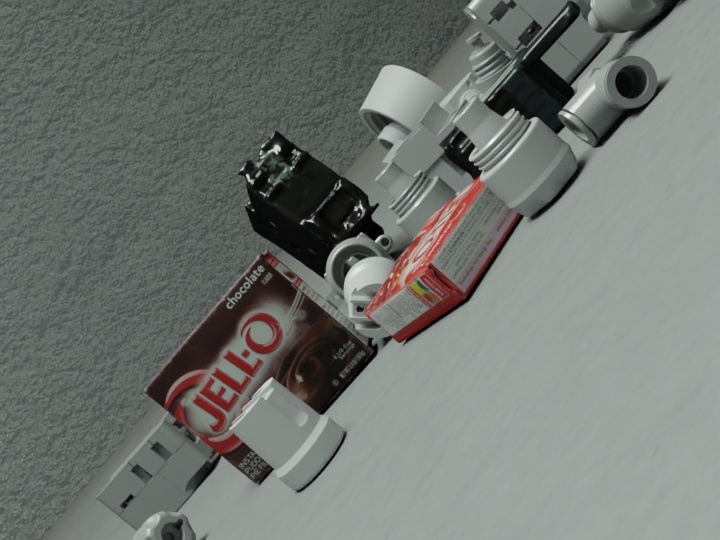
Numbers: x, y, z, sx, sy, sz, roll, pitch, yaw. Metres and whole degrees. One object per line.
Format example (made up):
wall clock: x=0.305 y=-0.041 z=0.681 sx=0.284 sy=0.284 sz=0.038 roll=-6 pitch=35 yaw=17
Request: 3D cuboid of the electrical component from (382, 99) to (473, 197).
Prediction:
electrical component: x=0.059 y=-0.081 z=0.787 sx=0.081 sy=0.064 sz=0.042 roll=-46 pitch=8 yaw=35

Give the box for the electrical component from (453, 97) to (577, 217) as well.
electrical component: x=0.075 y=-0.060 z=0.541 sx=0.043 sy=0.062 sz=0.043 roll=-49 pitch=6 yaw=7

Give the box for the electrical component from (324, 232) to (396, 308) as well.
electrical component: x=0.000 y=0.000 z=0.801 sx=0.066 sy=0.048 sz=0.055 roll=-49 pitch=-2 yaw=3

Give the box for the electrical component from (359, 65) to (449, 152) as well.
electrical component: x=0.050 y=-0.138 z=1.030 sx=0.060 sy=0.108 sz=0.108 roll=-56 pitch=7 yaw=-8

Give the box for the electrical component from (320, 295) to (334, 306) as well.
electrical component: x=-0.051 y=0.033 z=0.955 sx=0.040 sy=0.046 sz=0.040 roll=-49 pitch=6 yaw=7

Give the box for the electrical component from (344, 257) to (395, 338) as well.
electrical component: x=0.010 y=0.017 z=0.647 sx=0.040 sy=0.040 sz=0.046 roll=-48 pitch=11 yaw=13

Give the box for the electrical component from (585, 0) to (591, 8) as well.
electrical component: x=0.184 y=-0.223 z=0.865 sx=0.043 sy=0.043 sz=0.081 roll=-54 pitch=7 yaw=-37

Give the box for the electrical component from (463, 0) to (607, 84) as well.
electrical component: x=0.127 y=-0.178 z=0.769 sx=0.055 sy=0.089 sz=0.050 roll=-48 pitch=6 yaw=7

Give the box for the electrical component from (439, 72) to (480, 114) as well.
electrical component: x=0.086 y=-0.119 z=0.891 sx=0.080 sy=0.051 sz=0.080 roll=-49 pitch=6 yaw=7

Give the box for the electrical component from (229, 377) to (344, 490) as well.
electrical component: x=-0.038 y=0.082 z=0.547 sx=0.040 sy=0.046 sz=0.040 roll=-49 pitch=6 yaw=7

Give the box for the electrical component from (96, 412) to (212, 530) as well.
electrical component: x=-0.165 y=0.167 z=0.892 sx=0.089 sy=0.056 sz=0.050 roll=-48 pitch=6 yaw=12

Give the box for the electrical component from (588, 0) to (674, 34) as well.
electrical component: x=0.164 y=-0.167 z=0.664 sx=0.043 sy=0.043 sz=0.062 roll=-52 pitch=5 yaw=-21

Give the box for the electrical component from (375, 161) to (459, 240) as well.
electrical component: x=0.039 y=-0.046 z=0.721 sx=0.048 sy=0.062 sz=0.048 roll=-49 pitch=6 yaw=7

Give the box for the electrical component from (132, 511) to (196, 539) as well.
electrical component: x=-0.129 y=0.176 z=0.680 sx=0.061 sy=0.035 sz=0.035 roll=-46 pitch=6 yaw=48

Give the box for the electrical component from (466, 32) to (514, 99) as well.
electrical component: x=0.102 y=-0.133 z=0.763 sx=0.040 sy=0.078 sz=0.040 roll=-34 pitch=13 yaw=9
